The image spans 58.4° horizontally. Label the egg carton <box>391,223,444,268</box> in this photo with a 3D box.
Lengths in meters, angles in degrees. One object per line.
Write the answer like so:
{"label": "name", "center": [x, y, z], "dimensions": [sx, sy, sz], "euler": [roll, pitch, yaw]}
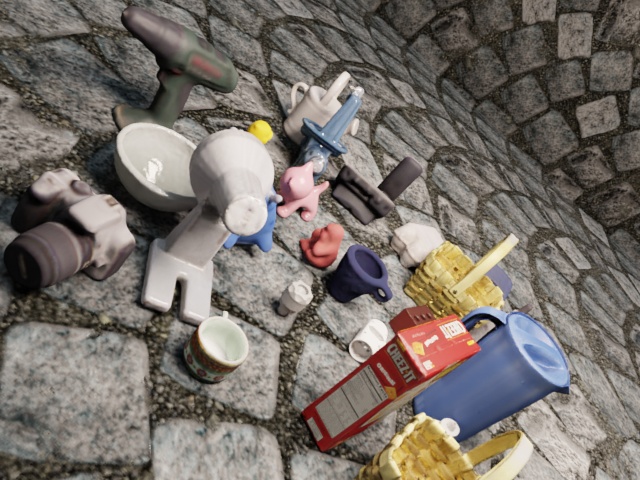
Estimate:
{"label": "egg carton", "center": [0.234, 0.018, 1.319], "dimensions": [0.151, 0.069, 0.107], "euler": [7, 46, -45]}

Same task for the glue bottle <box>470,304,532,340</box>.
{"label": "glue bottle", "center": [0.363, 0.184, 1.167], "dimensions": [0.037, 0.173, 0.078], "euler": [31, 33, -19]}

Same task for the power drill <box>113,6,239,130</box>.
{"label": "power drill", "center": [-0.259, -0.267, 0.960], "dimensions": [0.230, 0.208, 0.075], "euler": [4, 48, -47]}

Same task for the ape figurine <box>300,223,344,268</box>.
{"label": "ape figurine", "center": [0.010, 0.004, 1.056], "dimensions": [0.076, 0.092, 0.078], "euler": [44, 31, 2]}

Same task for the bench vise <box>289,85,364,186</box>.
{"label": "bench vise", "center": [0.027, -0.212, 1.212], "dimensions": [0.122, 0.219, 0.207], "euler": [23, 37, -30]}

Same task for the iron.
{"label": "iron", "center": [-0.143, -0.107, 0.967], "dimensions": [0.119, 0.141, 0.258], "euler": [7, 47, -45]}

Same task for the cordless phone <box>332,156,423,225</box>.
{"label": "cordless phone", "center": [0.129, -0.139, 1.274], "dimensions": [0.148, 0.184, 0.094], "euler": [39, 31, -8]}

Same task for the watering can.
{"label": "watering can", "center": [0.013, -0.308, 1.337], "dimensions": [0.173, 0.193, 0.101], "euler": [30, 33, -21]}

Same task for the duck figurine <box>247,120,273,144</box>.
{"label": "duck figurine", "center": [-0.136, -0.201, 1.141], "dimensions": [0.077, 0.086, 0.105], "euler": [51, 32, 13]}

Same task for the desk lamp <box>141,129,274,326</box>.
{"label": "desk lamp", "center": [-0.144, -0.025, 0.797], "dimensions": [0.118, 0.213, 0.203], "euler": [25, 36, -28]}

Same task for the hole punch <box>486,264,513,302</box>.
{"label": "hole punch", "center": [0.400, 0.115, 1.371], "dimensions": [0.109, 0.091, 0.101], "euler": [41, 31, -4]}

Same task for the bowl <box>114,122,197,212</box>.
{"label": "bowl", "center": [-0.252, -0.101, 0.899], "dimensions": [0.168, 0.074, 0.167], "euler": [30, 34, -22]}

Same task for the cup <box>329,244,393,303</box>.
{"label": "cup", "center": [0.070, 0.079, 1.031], "dimensions": [0.117, 0.094, 0.092], "euler": [51, 32, 12]}

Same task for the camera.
{"label": "camera", "center": [-0.315, -0.012, 0.694], "dimensions": [0.143, 0.100, 0.137], "euler": [44, 31, 0]}

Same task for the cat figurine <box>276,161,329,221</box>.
{"label": "cat figurine", "center": [-0.036, -0.099, 1.104], "dimensions": [0.128, 0.117, 0.067], "euler": [3, 49, -47]}
